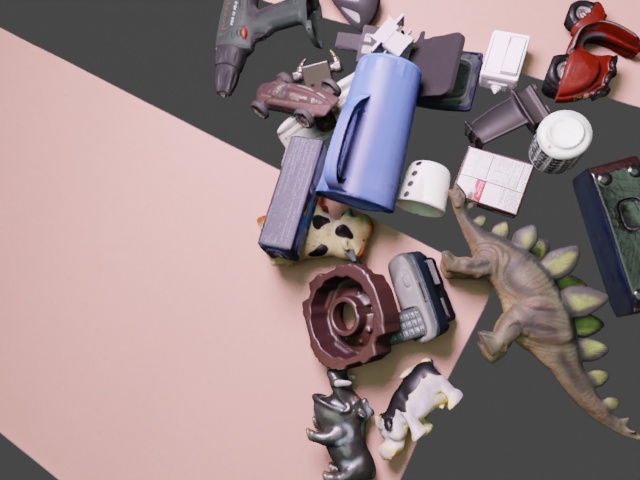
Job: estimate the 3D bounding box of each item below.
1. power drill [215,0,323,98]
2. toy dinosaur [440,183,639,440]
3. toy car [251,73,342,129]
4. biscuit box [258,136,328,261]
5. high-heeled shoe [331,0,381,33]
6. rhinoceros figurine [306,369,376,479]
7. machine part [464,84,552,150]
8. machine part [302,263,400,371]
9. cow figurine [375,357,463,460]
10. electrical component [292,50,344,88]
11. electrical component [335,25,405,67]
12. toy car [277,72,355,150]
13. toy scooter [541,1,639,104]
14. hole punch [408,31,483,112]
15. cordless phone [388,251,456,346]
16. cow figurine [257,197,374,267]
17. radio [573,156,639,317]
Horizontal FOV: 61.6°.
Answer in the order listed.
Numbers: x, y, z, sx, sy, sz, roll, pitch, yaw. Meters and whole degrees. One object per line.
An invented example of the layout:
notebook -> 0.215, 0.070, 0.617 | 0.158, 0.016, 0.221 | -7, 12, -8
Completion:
power drill -> -0.099, -0.385, 1.013 | 0.207, 0.086, 0.232 | -4, 79, 22
toy dinosaur -> 0.333, 0.113, 0.829 | 0.199, 0.105, 0.471 | -27, 82, 6
toy car -> -0.046, -0.246, 0.928 | 0.089, 0.053, 0.202 | -47, 39, -14
biscuit box -> -0.042, -0.069, 0.894 | 0.063, 0.059, 0.202 | 11, 73, 18
high-heeled shoe -> 0.008, -0.480, 1.016 | 0.249, 0.086, 0.145 | 23, 121, 33
rhinoceros figurine -> 0.038, 0.308, 0.889 | 0.112, 0.073, 0.190 | -16, 80, 12
machine part -> 0.315, -0.202, 0.906 | 0.139, 0.039, 0.084 | -24, 83, 8
machine part -> 0.050, 0.125, 0.885 | 0.180, 0.056, 0.179 | -2, 86, 42
cow figurine -> 0.142, 0.273, 0.870 | 0.167, 0.068, 0.098 | -43, 70, 2
electrical component -> 0.001, -0.303, 0.994 | 0.102, 0.045, 0.078 | -17, 107, 14
electrical component -> 0.090, -0.343, 0.973 | 0.119, 0.047, 0.074 | 10, 85, 15
toy car -> 0.017, -0.225, 0.960 | 0.202, 0.056, 0.073 | -33, 102, 8
toy scooter -> 0.448, -0.295, 0.868 | 0.135, 0.075, 0.184 | 20, 83, 15
hole punch -> 0.210, -0.283, 0.925 | 0.116, 0.092, 0.142 | 14, 91, 47
cordless phone -> 0.118, 0.109, 0.899 | 0.184, 0.088, 0.146 | -24, 78, 27
cow figurine -> -0.002, -0.003, 0.934 | 0.195, 0.085, 0.127 | -16, 73, 9
radio -> 0.453, -0.003, 0.797 | 0.073, 0.131, 0.229 | -16, 79, 13
